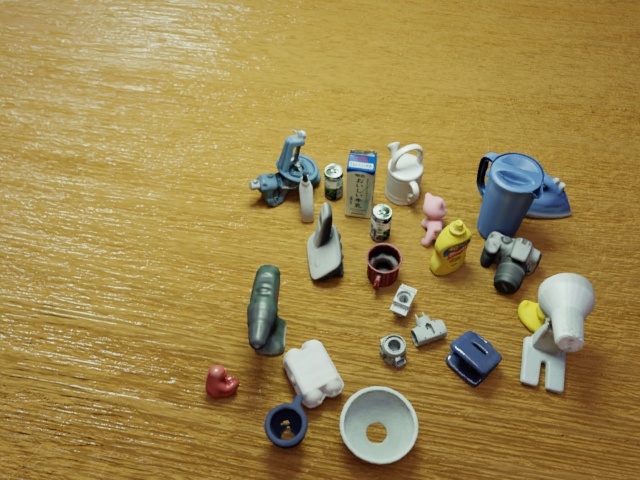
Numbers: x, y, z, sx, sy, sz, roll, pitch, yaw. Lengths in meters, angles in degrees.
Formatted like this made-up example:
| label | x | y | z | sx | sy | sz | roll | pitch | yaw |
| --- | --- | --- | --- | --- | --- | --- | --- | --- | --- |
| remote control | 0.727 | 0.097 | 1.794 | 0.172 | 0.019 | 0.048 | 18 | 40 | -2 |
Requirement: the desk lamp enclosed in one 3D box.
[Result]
| label | x | y | z | sx | sy | sz | roll | pitch | yaw |
| --- | --- | --- | --- | --- | --- | --- | --- | --- | --- |
| desk lamp | 0.540 | 0.208 | 1.294 | 0.117 | 0.214 | 0.203 | 12 | 56 | 10 |

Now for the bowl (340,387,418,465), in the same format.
| label | x | y | z | sx | sy | sz | roll | pitch | yaw |
| --- | --- | --- | --- | --- | --- | --- | --- | --- | --- |
| bowl | 0.126 | 0.410 | 1.243 | 0.167 | 0.075 | 0.167 | 0 | 55 | 1 |

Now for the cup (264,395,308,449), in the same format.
| label | x | y | z | sx | sy | sz | roll | pitch | yaw |
| --- | --- | --- | --- | --- | --- | --- | --- | --- | --- |
| cup | -0.065 | 0.401 | 1.240 | 0.091 | 0.095 | 0.118 | 19 | 57 | 14 |

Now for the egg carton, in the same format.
| label | x | y | z | sx | sy | sz | roll | pitch | yaw |
| --- | --- | --- | --- | --- | --- | --- | --- | --- | --- |
| egg carton | -0.018 | 0.308 | 1.320 | 0.107 | 0.069 | 0.150 | -24 | 58 | -15 |

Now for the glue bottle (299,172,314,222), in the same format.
| label | x | y | z | sx | sy | sz | roll | pitch | yaw |
| --- | --- | --- | --- | --- | --- | --- | --- | --- | --- |
| glue bottle | -0.038 | -0.127 | 1.564 | 0.037 | 0.173 | 0.078 | -6 | 55 | -3 |

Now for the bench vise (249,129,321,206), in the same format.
| label | x | y | z | sx | sy | sz | roll | pitch | yaw |
| --- | --- | --- | --- | --- | --- | --- | --- | --- | --- |
| bench vise | -0.090 | -0.194 | 1.584 | 0.208 | 0.220 | 0.121 | -39 | 62 | -23 |

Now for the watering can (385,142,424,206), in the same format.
| label | x | y | z | sx | sy | sz | roll | pitch | yaw |
| --- | --- | --- | --- | --- | --- | --- | --- | --- | --- |
| watering can | 0.233 | -0.198 | 1.598 | 0.101 | 0.194 | 0.172 | -35 | 61 | -21 |

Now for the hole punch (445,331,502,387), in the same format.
| label | x | y | z | sx | sy | sz | roll | pitch | yaw |
| --- | --- | --- | --- | --- | --- | --- | --- | --- | --- |
| hole punch | 0.359 | 0.265 | 1.331 | 0.101 | 0.091 | 0.108 | -38 | 62 | -23 |

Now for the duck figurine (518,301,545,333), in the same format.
| label | x | y | z | sx | sy | sz | roll | pitch | yaw |
| --- | --- | --- | --- | --- | --- | --- | --- | --- | --- |
| duck figurine | 0.539 | 0.177 | 1.394 | 0.104 | 0.086 | 0.078 | 37 | 63 | 24 |

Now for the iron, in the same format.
| label | x | y | z | sx | sy | sz | roll | pitch | yaw |
| --- | --- | --- | --- | --- | --- | --- | --- | --- | --- |
| iron | 0.586 | -0.148 | 1.589 | 0.257 | 0.141 | 0.119 | 17 | 57 | 13 |

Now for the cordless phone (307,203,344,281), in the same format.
| label | x | y | z | sx | sy | sz | roll | pitch | yaw |
| --- | --- | --- | --- | --- | --- | --- | --- | --- | --- |
| cordless phone | 0.013 | 0.005 | 1.463 | 0.094 | 0.185 | 0.147 | -8 | 55 | -5 |

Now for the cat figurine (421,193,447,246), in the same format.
| label | x | y | z | sx | sy | sz | roll | pitch | yaw |
| --- | --- | --- | --- | --- | --- | --- | --- | --- | --- |
| cat figurine | 0.311 | -0.061 | 1.546 | 0.067 | 0.118 | 0.128 | 1 | 55 | 2 |

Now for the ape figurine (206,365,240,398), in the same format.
| label | x | y | z | sx | sy | sz | roll | pitch | yaw |
| --- | --- | --- | --- | --- | --- | --- | --- | --- | --- |
| ape figurine | -0.229 | 0.316 | 1.304 | 0.076 | 0.092 | 0.077 | -28 | 59 | -18 |

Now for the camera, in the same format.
| label | x | y | z | sx | sy | sz | roll | pitch | yaw |
| --- | --- | --- | --- | --- | --- | --- | --- | --- | --- |
| camera | 0.481 | 0.059 | 1.469 | 0.143 | 0.101 | 0.137 | 23 | 58 | 16 |

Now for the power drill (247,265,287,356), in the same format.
| label | x | y | z | sx | sy | sz | roll | pitch | yaw |
| --- | --- | --- | --- | --- | --- | --- | --- | --- | --- |
| power drill | -0.123 | 0.184 | 1.324 | 0.075 | 0.208 | 0.229 | 0 | 55 | 2 |
